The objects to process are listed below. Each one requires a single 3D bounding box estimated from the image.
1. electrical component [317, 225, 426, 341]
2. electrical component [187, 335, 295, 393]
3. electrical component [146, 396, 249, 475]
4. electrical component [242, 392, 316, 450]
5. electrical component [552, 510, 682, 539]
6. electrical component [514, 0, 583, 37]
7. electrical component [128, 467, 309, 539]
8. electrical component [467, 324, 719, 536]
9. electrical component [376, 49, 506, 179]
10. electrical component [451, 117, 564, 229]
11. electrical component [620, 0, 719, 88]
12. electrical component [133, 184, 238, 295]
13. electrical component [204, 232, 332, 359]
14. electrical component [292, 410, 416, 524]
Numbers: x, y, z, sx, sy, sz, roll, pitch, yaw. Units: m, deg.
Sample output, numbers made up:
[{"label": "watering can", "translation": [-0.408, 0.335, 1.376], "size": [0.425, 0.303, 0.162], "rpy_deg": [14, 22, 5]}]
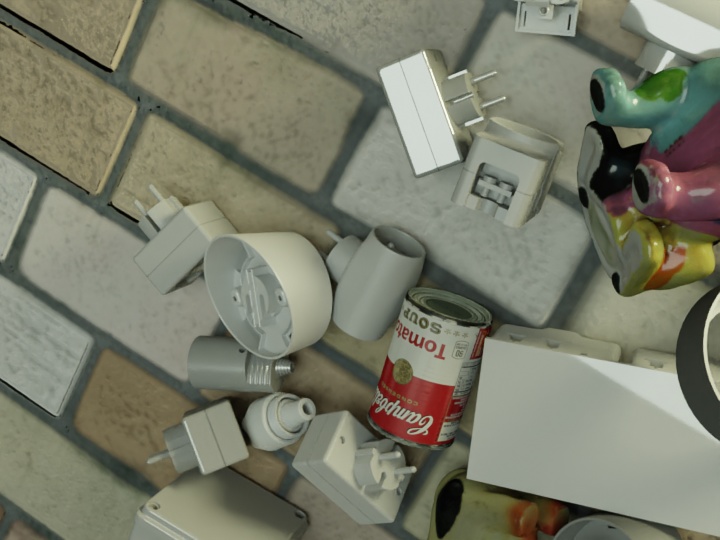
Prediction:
[{"label": "electrical component", "translation": [0.000, 0.000, 0.808], "size": [0.079, 0.043, 0.077], "rpy_deg": [38, 117, 22]}, {"label": "electrical component", "translation": [-0.091, 0.075, 0.854], "size": [0.081, 0.043, 0.043], "rpy_deg": [1, 101, 19]}, {"label": "electrical component", "translation": [-0.132, 0.137, 0.853], "size": [0.077, 0.066, 0.047], "rpy_deg": [-21, 90, -8]}, {"label": "electrical component", "translation": [-0.060, 0.116, 0.845], "size": [0.062, 0.043, 0.043], "rpy_deg": [-27, 91, 43]}, {"label": "electrical component", "translation": [0.179, 0.214, 0.749], "size": [0.099, 0.064, 0.099], "rpy_deg": [-6, 82, 47]}, {"label": "electrical component", "translation": [0.126, -0.198, 0.715], "size": [0.042, 0.064, 0.081], "rpy_deg": [9, 104, 19]}, {"label": "electrical component", "translation": [-0.113, 0.213, 0.854], "size": [0.109, 0.109, 0.056], "rpy_deg": [28, 111, 12]}, {"label": "electrical component", "translation": [0.179, 0.108, 0.758], "size": [0.186, 0.060, 0.105], "rpy_deg": [10, 104, 17]}, {"label": "electrical component", "translation": [0.065, -0.117, 0.761], "size": [0.076, 0.047, 0.083], "rpy_deg": [-19, 94, 21]}, {"label": "electrical component", "translation": [0.104, -0.069, 0.734], "size": [0.050, 0.089, 0.055], "rpy_deg": [24, 107, 13]}, {"label": "electrical component", "translation": [0.207, -0.146, 0.707], "size": [0.077, 0.044, 0.079], "rpy_deg": [29, 108, 12]}, {"label": "electrical component", "translation": [-0.149, -0.032, 0.852], "size": [0.066, 0.047, 0.076], "rpy_deg": [-42, 85, 21]}, {"label": "electrical component", "translation": [-0.070, 0.018, 0.812], "size": [0.099, 0.064, 0.099], "rpy_deg": [15, 111, 46]}, {"label": "electrical component", "translation": [0.008, 0.146, 0.802], "size": [0.076, 0.047, 0.083], "rpy_deg": [-17, 127, 43]}]
